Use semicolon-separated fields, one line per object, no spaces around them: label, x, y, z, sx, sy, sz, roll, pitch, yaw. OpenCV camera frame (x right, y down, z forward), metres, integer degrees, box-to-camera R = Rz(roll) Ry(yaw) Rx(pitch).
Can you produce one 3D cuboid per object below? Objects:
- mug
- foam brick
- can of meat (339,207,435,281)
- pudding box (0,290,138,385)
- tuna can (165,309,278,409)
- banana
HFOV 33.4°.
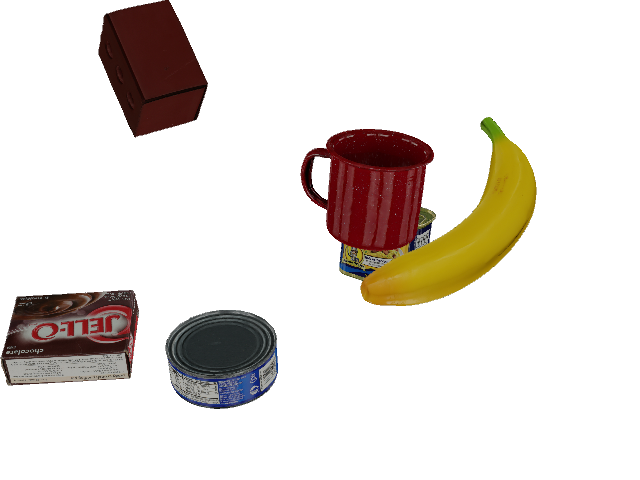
mug;0.037;-0.046;0.934;0.117;0.081;0.093;13;28;17
foam brick;-0.123;-0.126;0.777;0.051;0.078;0.053;-18;-17;-23
can of meat;0.072;0.002;1.182;0.102;0.084;0.057;18;26;27
pudding box;-0.226;0.088;0.972;0.113;0.039;0.090;-5;33;-2
tuna can;-0.076;0.092;0.827;0.086;0.034;0.086;-2;31;1
banana;0.102;-0.010;0.738;0.070;0.037;0.197;24;50;19
